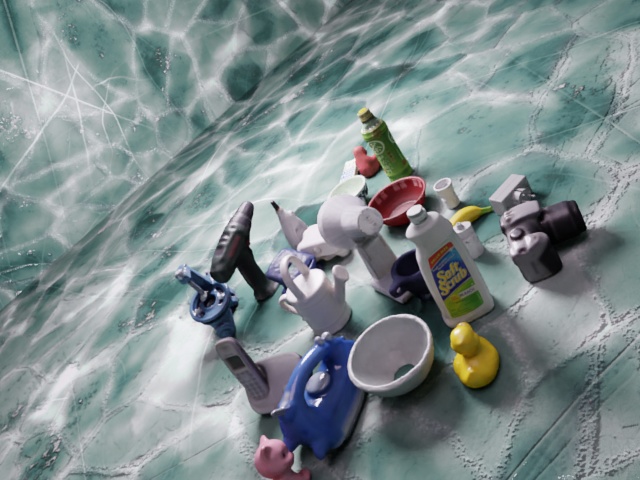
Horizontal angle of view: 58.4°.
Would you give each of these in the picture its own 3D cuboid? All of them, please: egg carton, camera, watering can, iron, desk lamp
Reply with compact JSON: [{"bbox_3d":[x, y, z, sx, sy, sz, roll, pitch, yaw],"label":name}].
[{"bbox_3d":[0.013,0.005,1.466,0.150,0.070,0.107,-16,35,33],"label":"egg carton"},{"bbox_3d":[0.408,-0.018,1.042,0.136,0.101,0.143,-24,32,22],"label":"camera"},{"bbox_3d":[-0.016,0.105,1.225,0.173,0.194,0.100,-33,29,6],"label":"watering can"},{"bbox_3d":[0.001,0.256,1.043,0.118,0.142,0.258,-10,39,39],"label":"iron"},{"bbox_3d":[0.108,0.004,1.217,0.118,0.214,0.202,-44,30,-13],"label":"desk lamp"}]

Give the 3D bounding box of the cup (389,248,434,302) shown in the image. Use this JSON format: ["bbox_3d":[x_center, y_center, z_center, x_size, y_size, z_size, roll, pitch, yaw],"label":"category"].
[{"bbox_3d":[0.192,0.086,1.130,0.118,0.095,0.091,-47,31,-18],"label":"cup"}]

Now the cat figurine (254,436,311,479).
[{"bbox_3d":[-0.075,0.392,0.953,0.067,0.118,0.128,-23,32,23],"label":"cat figurine"}]

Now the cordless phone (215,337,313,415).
[{"bbox_3d":[-0.110,0.252,1.124,0.147,0.185,0.094,-23,32,23],"label":"cordless phone"}]

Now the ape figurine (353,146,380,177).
[{"bbox_3d":[0.129,-0.235,1.664,0.077,0.092,0.076,-2,44,45],"label":"ape figurine"}]

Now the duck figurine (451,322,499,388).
[{"bbox_3d":[0.245,0.183,0.942,0.077,0.086,0.104,-23,32,24],"label":"duck figurine"}]

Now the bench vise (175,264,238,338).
[{"bbox_3d":[-0.303,0.132,1.469,0.121,0.220,0.206,-41,30,-8],"label":"bench vise"}]

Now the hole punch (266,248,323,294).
[{"bbox_3d":[-0.062,0.075,1.424,0.100,0.091,0.109,-7,41,42],"label":"hole punch"}]

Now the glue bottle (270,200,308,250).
[{"bbox_3d":[-0.080,-0.042,1.527,0.037,0.173,0.078,-12,38,37],"label":"glue bottle"}]

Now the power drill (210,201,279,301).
[{"bbox_3d":[-0.184,0.043,1.481,0.075,0.209,0.230,-10,39,39],"label":"power drill"}]

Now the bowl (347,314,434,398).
[{"bbox_3d":[0.136,0.218,1.021,0.167,0.075,0.167,-27,31,18],"label":"bowl"}]
